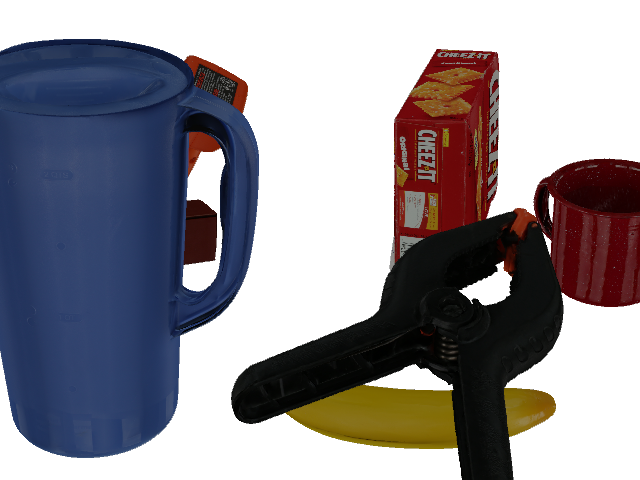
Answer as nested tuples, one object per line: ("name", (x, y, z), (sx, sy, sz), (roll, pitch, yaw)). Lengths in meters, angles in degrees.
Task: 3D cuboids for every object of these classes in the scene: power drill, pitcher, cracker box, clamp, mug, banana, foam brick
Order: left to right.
("pitcher", (-0.132, 0.009, 0.648), (0.144, 0.243, 0.149), (-16, 33, -32))
("power drill", (-0.127, -0.041, 0.852), (0.057, 0.188, 0.184), (26, 32, -16))
("foam brick", (-0.149, -0.007, 1.084), (0.078, 0.051, 0.053), (-7, 22, -22))
("banana", (0.049, 0.106, 0.692), (0.198, 0.037, 0.069), (6, 32, 20))
("cracker box", (0.124, -0.073, 1.010), (0.072, 0.164, 0.213), (5, 27, 16))
("clamp", (0.060, 0.048, 0.449), (0.120, 0.039, 0.171), (35, 54, 23))
("mug", (0.205, -0.009, 0.795), (0.093, 0.081, 0.117), (-24, 35, -32))

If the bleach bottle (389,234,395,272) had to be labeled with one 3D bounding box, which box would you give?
("bleach bottle", (0.127, -0.065, 1.211), (0.068, 0.251, 0.102), (-1, 24, -13))
